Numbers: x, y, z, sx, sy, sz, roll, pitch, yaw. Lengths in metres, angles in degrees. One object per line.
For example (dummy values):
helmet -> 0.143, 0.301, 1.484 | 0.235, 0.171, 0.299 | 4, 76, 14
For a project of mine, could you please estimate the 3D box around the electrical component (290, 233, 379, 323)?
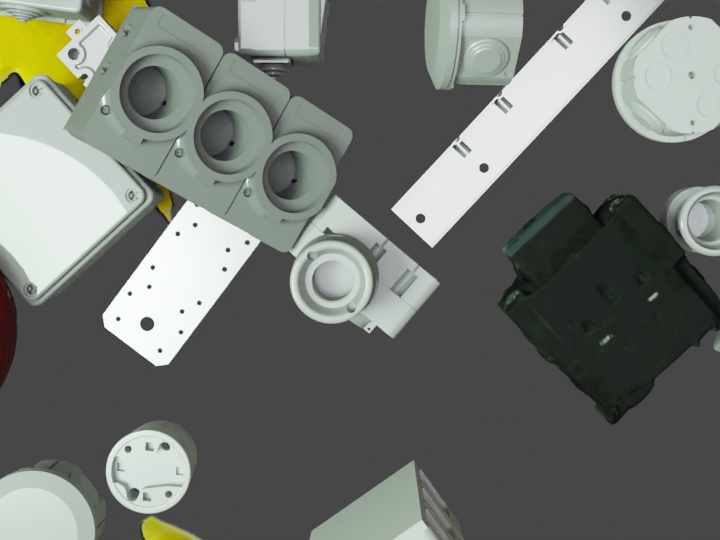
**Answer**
electrical component -> -0.016, 0.006, 0.662 | 0.055, 0.047, 0.055 | 0, 94, 2

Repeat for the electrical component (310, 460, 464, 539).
electrical component -> 0.018, 0.185, 0.674 | 0.089, 0.150, 0.061 | -35, 92, 2

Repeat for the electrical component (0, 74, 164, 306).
electrical component -> -0.206, -0.052, 0.706 | 0.109, 0.056, 0.108 | -42, 93, 3

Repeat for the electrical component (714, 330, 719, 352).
electrical component -> 0.274, 0.016, 0.708 | 0.047, 0.065, 0.076 | 19, 65, -1

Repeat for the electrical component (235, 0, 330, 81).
electrical component -> -0.047, -0.169, 0.695 | 0.061, 0.061, 0.096 | 0, 94, 0

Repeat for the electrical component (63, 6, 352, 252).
electrical component -> -0.091, -0.085, 0.667 | 0.150, 0.062, 0.089 | 30, 88, -28

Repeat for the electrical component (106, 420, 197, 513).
electrical component -> -0.138, 0.130, 0.723 | 0.055, 0.047, 0.055 | 0, 94, 0

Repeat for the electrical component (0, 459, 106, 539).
electrical component -> -0.213, 0.169, 0.724 | 0.080, 0.051, 0.080 | 0, 94, 0

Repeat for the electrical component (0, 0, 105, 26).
electrical component -> -0.213, -0.210, 0.700 | 0.100, 0.048, 0.099 | 7, 94, 0

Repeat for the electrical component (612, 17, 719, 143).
electrical component -> 0.209, -0.124, 0.702 | 0.080, 0.051, 0.080 | 0, 94, 0

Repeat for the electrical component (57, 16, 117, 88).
electrical component -> -0.162, -0.133, 0.701 | 0.048, 0.055, 0.066 | -42, 93, 3

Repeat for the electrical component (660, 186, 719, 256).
electrical component -> 0.225, -0.033, 0.705 | 0.045, 0.055, 0.045 | 0, 94, 0

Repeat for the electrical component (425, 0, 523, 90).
electrical component -> 0.071, -0.155, 0.687 | 0.051, 0.080, 0.080 | 1, 94, -5

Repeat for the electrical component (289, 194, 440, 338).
electrical component -> 0.000, 0.000, 0.712 | 0.089, 0.050, 0.055 | 40, 93, -2
